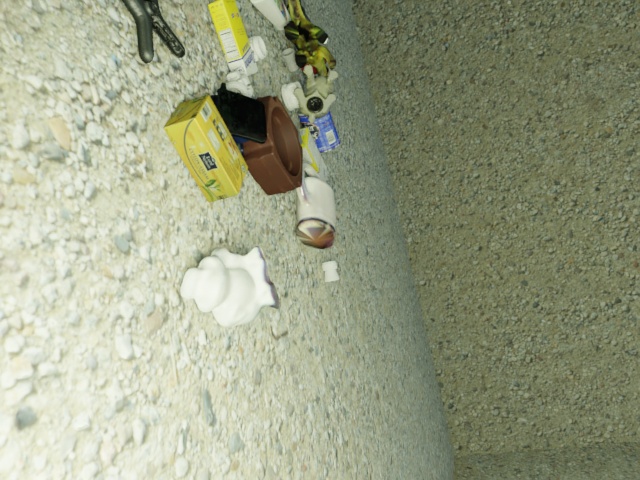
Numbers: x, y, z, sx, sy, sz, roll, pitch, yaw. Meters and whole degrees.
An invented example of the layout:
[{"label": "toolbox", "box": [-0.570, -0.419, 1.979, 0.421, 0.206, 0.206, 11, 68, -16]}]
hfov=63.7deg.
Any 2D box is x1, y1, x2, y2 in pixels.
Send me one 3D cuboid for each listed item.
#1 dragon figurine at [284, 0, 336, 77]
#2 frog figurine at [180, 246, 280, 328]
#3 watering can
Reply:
[{"label": "dragon figurine", "box": [-0.046, -0.651, 1.642, 0.247, 0.122, 0.404, -99, 169, -68]}, {"label": "frog figurine", "box": [-0.166, 0.083, 0.876, 0.160, 0.122, 0.137, -10, 97, -37]}, {"label": "watering can", "box": [0.004, -0.074, 1.465, 0.341, 0.103, 0.229, 50, 32, -55]}]
